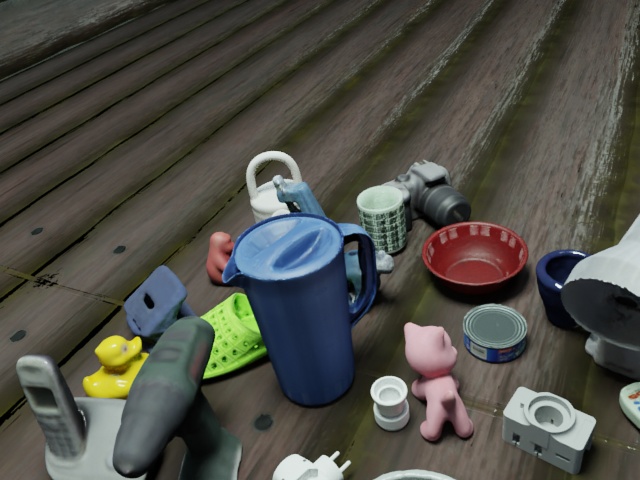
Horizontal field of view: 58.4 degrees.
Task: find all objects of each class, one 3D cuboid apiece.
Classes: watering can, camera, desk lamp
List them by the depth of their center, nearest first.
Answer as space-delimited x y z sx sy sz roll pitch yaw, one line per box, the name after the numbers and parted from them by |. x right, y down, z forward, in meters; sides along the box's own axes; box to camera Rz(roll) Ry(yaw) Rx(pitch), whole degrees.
0.383 0.069 0.694 0.117 0.214 0.204 23 47 38 | desk lamp
-0.069 -0.064 1.010 0.101 0.194 0.172 -25 38 -20 | watering can
0.196 -0.075 1.038 0.143 0.101 0.136 -22 37 -15 | camera

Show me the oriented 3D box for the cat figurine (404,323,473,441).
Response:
0.144 0.162 0.708 0.067 0.118 0.127 -11 35 0 | cat figurine

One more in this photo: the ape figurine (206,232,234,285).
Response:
-0.165 0.027 0.997 0.076 0.092 0.077 -12 35 -3 | ape figurine

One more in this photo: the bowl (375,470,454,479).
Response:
0.094 0.314 0.548 0.167 0.075 0.167 -7 36 5 | bowl

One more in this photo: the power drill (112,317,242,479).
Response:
-0.151 0.208 0.642 0.075 0.209 0.229 -7 36 5 | power drill

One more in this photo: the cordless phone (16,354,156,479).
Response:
-0.279 0.213 0.687 0.147 0.185 0.094 -2 36 12 | cordless phone

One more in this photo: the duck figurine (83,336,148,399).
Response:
-0.295 0.179 0.825 0.105 0.086 0.077 -26 38 -21 | duck figurine

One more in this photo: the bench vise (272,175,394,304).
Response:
0.010 -0.004 0.885 0.207 0.220 0.121 -3 36 11 | bench vise

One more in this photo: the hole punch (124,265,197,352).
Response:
-0.258 0.109 0.909 0.101 0.091 0.108 -29 39 -24 | hole punch

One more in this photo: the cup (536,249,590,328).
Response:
0.346 0.083 0.786 0.091 0.095 0.117 -5 36 7 | cup
